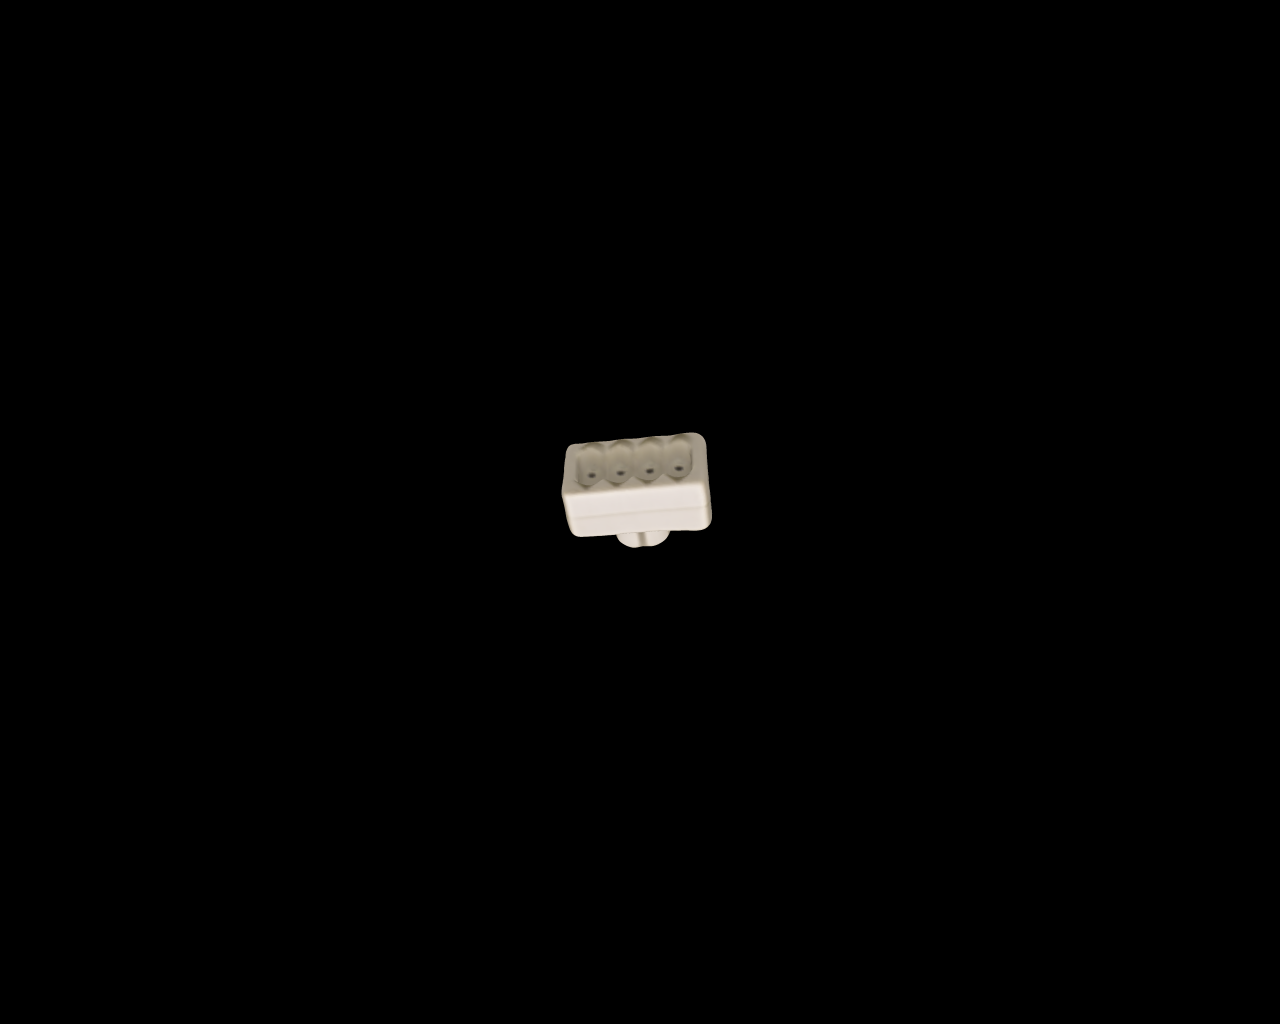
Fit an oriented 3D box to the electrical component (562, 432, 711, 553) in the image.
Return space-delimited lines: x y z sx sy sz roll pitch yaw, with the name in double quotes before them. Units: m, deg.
"electrical component" 0.001 -0.003 0.650 0.083 0.075 0.047 -4 44 4
